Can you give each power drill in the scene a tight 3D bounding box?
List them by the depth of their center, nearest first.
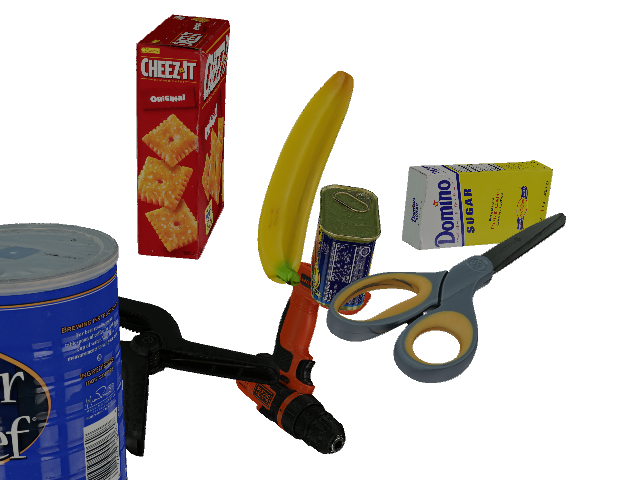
[{"bbox_3d":[-0.011,0.131,1.232,0.057,0.188,0.185,15,10,-45],"label":"power drill"}]

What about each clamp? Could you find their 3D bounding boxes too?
[{"bbox_3d":[-0.150,0.106,1.005,0.164,0.036,0.210,-18,40,-31],"label":"clamp"}]

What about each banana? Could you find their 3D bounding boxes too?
[{"bbox_3d":[-0.014,-0.042,0.836,0.037,0.197,0.070,32,-33,-33],"label":"banana"}]

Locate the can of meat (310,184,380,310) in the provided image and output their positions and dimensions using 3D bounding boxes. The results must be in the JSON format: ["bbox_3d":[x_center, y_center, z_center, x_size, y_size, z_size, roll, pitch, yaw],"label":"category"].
[{"bbox_3d":[0.022,0.007,1.033,0.057,0.084,0.102,7,30,-4],"label":"can of meat"}]

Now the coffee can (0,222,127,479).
[{"bbox_3d":[-0.152,0.071,0.546,0.103,0.140,0.103,0,16,0],"label":"coffee can"}]

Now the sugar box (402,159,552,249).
[{"bbox_3d":[0.185,-0.042,1.254,0.176,0.093,0.048,-6,21,-26],"label":"sugar box"}]

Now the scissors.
[{"bbox_3d":[0.100,0.033,0.648,0.201,0.016,0.096,-15,43,-26],"label":"scissors"}]

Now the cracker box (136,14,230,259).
[{"bbox_3d":[-0.138,-0.110,1.093,0.072,0.214,0.164,5,22,2],"label":"cracker box"}]
